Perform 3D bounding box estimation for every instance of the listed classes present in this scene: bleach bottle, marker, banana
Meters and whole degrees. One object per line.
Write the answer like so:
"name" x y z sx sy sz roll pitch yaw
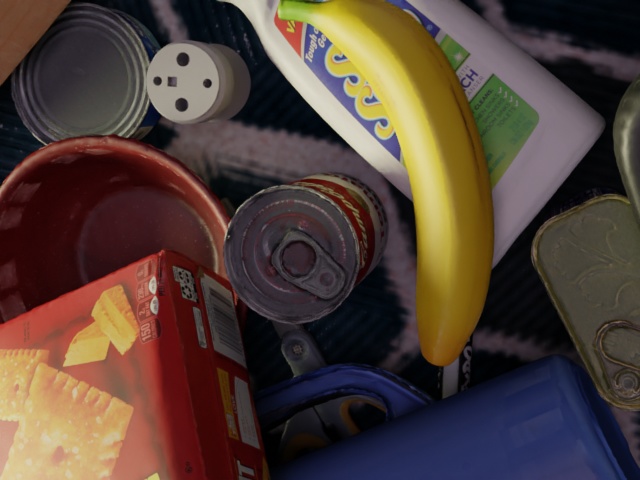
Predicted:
"bleach bottle" 0.021 -0.100 0.563 0.251 0.068 0.103 39 107 8
"marker" 0.075 0.075 0.596 0.020 0.020 0.121 4 99 12
"banana" 0.047 -0.039 0.513 0.070 0.037 0.198 -22 89 39

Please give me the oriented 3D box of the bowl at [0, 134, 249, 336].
"bowl" -0.109 0.018 0.606 0.162 0.055 0.162 3 103 15

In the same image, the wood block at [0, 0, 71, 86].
"wood block" -0.201 -0.144 0.574 0.206 0.090 0.090 -45 53 14

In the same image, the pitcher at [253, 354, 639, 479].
"pitcher" 0.037 0.145 0.547 0.243 0.145 0.149 -28 107 15

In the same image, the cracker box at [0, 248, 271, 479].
"cracker box" -0.134 0.120 0.529 0.214 0.072 0.164 -24 60 18

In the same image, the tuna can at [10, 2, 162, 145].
"tuna can" -0.130 -0.091 0.611 0.086 0.033 0.086 2 98 12

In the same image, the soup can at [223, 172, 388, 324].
"soup can" -0.004 0.001 0.560 0.068 0.102 0.068 2 98 12

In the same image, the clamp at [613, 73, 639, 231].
"clamp" 0.191 -0.073 0.446 0.164 0.036 0.210 7 106 6

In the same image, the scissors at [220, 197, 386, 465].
"scissors" -0.021 0.080 0.620 0.096 0.016 0.202 -43 87 15

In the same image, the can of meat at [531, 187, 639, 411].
"can of meat" 0.150 0.025 0.539 0.057 0.084 0.102 -27 91 14
